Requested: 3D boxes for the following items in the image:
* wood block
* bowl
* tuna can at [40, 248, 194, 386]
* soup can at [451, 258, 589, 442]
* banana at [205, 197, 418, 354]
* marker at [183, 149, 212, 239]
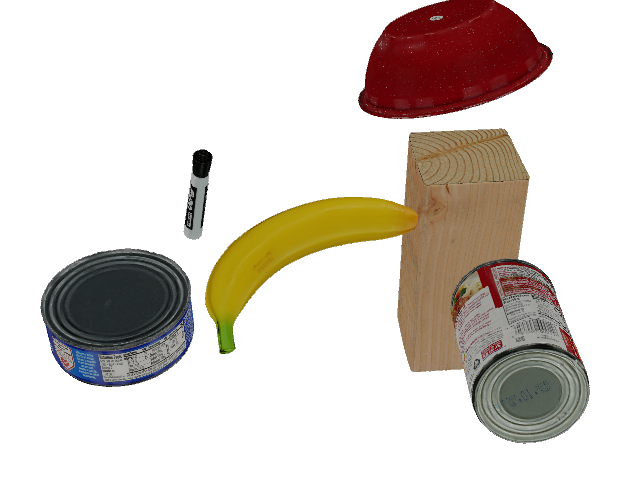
[{"bbox_3d":[0.124,0.011,0.968,0.090,0.206,0.090,-3,35,-4],"label":"wood block"},{"bbox_3d":[0.102,-0.156,0.864,0.162,0.055,0.162,-15,24,7],"label":"bowl"},{"bbox_3d":[-0.117,0.044,0.622,0.086,0.034,0.086,-1,39,1],"label":"tuna can"},{"bbox_3d":[0.118,0.064,0.639,0.068,0.068,0.102,0,27,0],"label":"soup can"},{"bbox_3d":[-0.016,0.009,0.799,0.197,0.069,0.037,-33,-5,-25],"label":"banana"},{"bbox_3d":[-0.121,-0.045,1.054,0.020,0.020,0.121,0,-39,-13],"label":"marker"}]
